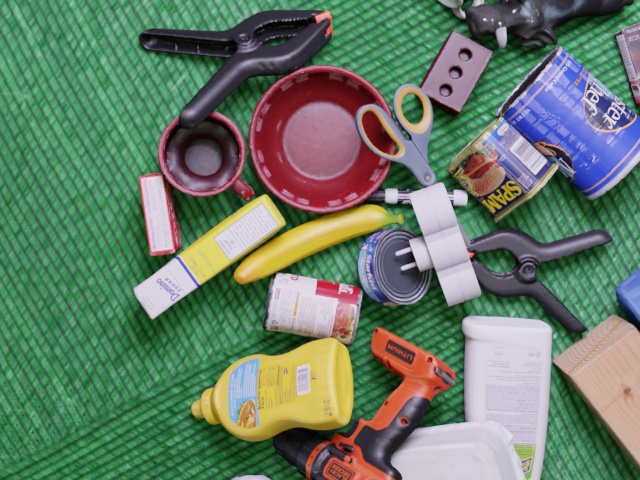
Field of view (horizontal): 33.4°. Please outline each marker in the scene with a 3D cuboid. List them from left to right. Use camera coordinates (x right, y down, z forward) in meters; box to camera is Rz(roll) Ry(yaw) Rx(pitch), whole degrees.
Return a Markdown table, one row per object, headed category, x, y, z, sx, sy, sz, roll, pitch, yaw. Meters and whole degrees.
| category | x | y | z | sx | sy | sz | roll | pitch | yaw |
| --- | --- | --- | --- | --- | --- | --- | --- | --- | --- |
| marker | 0.105 | -0.049 | 1.207 | 0.121 | 0.020 | 0.020 | 1 | 94 | -1 |

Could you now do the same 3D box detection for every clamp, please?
| category | x | y | z | sx | sy | sz | roll | pitch | yaw |
| --- | --- | --- | --- | --- | --- | --- | --- | --- | --- |
| clamp | -0.089 | -0.210 | 1.164 | 0.209 | 0.036 | 0.165 | -26 | 52 | -14 |
| clamp | 0.242 | 0.023 | 1.203 | 0.171 | 0.039 | 0.120 | 22 | 93 | -2 |

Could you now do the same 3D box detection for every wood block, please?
| category | x | y | z | sx | sy | sz | roll | pitch | yaw |
| --- | --- | --- | --- | --- | --- | --- | --- | --- | --- |
| wood block | 0.366 | 0.196 | 1.193 | 0.091 | 0.090 | 0.206 | -38 | 94 | 3 |

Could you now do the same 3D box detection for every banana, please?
| category | x | y | z | sx | sy | sz | roll | pitch | yaw |
| --- | --- | --- | --- | --- | --- | --- | --- | --- | --- |
| banana | -0.007 | -0.001 | 1.181 | 0.197 | 0.070 | 0.037 | -22 | 97 | -7 |

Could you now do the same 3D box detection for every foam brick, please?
| category | x | y | z | sx | sy | sz | roll | pitch | yaw |
| --- | --- | --- | --- | --- | --- | --- | --- | --- | --- |
| foam brick | 0.147 | -0.183 | 1.181 | 0.053 | 0.051 | 0.078 | 28 | 94 | -2 |

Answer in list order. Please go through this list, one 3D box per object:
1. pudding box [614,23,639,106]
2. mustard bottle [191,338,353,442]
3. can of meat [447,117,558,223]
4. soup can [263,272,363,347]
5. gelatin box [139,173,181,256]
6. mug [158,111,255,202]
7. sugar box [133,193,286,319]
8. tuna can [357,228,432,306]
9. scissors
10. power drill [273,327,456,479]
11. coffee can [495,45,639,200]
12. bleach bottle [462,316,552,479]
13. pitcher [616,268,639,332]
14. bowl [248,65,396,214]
| category | x | y | z | sx | sy | sz | roll | pitch | yaw |
| --- | --- | --- | --- | --- | --- | --- | --- | --- | --- |
| pudding box | 0.395 | -0.208 | 1.188 | 0.113 | 0.039 | 0.090 | -19 | 95 | 1 |
| mustard bottle | -0.059 | 0.173 | 1.183 | 0.192 | 0.058 | 0.096 | -15 | 61 | 24 |
| can of meat | 0.196 | -0.078 | 1.166 | 0.084 | 0.102 | 0.057 | 44 | 63 | -1 |
| soup can | -0.008 | 0.077 | 1.192 | 0.102 | 0.068 | 0.068 | 11 | 94 | -1 |
| gelatin box | -0.175 | -0.029 | 1.179 | 0.030 | 0.073 | 0.089 | -9 | 94 | -1 |
| mug | -0.119 | -0.084 | 1.168 | 0.117 | 0.081 | 0.093 | 38 | 87 | -3 |
| sugar box | -0.120 | 0.016 | 1.173 | 0.176 | 0.093 | 0.048 | -33 | 93 | 2 |
| tuna can | 0.082 | 0.031 | 1.184 | 0.085 | 0.034 | 0.086 | 6 | 80 | -37 |
| scissors | 0.122 | -0.088 | 1.165 | 0.201 | 0.016 | 0.096 | 41 | 82 | -19 |
| power drill | 0.050 | 0.195 | 1.179 | 0.185 | 0.057 | 0.187 | 24 | 80 | 40 |
| coffee can | 0.277 | -0.127 | 1.161 | 0.140 | 0.103 | 0.103 | 41 | 93 | -3 |
| bleach bottle | 0.204 | 0.216 | 1.207 | 0.102 | 0.068 | 0.251 | 3 | 97 | 2 |
| pitcher | 0.457 | 0.034 | 1.171 | 0.243 | 0.145 | 0.149 | -37 | 82 | 6 |
| bowl | 0.002 | -0.111 | 1.183 | 0.162 | 0.055 | 0.162 | 0 | 94 | -1 |
